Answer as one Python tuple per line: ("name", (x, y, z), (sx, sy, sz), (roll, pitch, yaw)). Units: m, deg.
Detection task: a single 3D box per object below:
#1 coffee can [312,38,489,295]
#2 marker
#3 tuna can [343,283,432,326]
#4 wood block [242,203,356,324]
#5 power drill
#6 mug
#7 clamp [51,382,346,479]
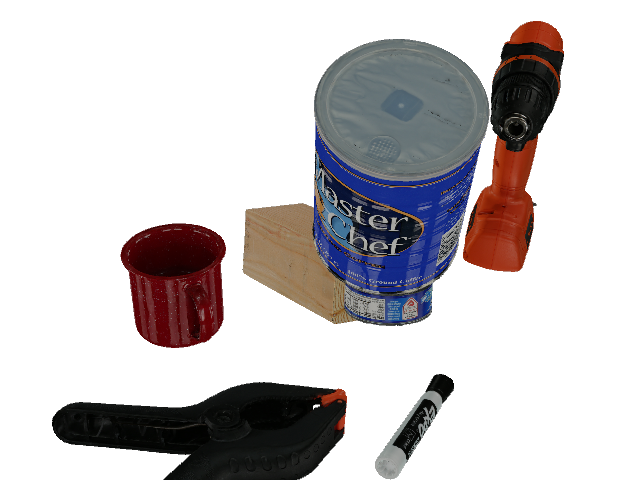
("coffee can", (0.046, -0.043, 0.680), (0.103, 0.103, 0.140), (0, -32, -1))
("marker", (0.072, 0.135, 0.794), (0.020, 0.020, 0.121), (0, 24, 29))
("tuna can", (0.065, 0.050, 1.028), (0.086, 0.034, 0.086), (0, 20, 0))
("wood block", (-0.004, 0.023, 1.299), (0.090, 0.090, 0.206), (-7, 18, -33))
("power drill", (0.161, -0.070, 0.885), (0.057, 0.188, 0.184), (14, 34, 11))
("mug", (-0.123, 0.048, 0.955), (0.093, 0.081, 0.117), (-18, 36, -26))
("clamp", (-0.057, 0.121, 0.601), (0.171, 0.039, 0.120), (-7, 34, -19))
